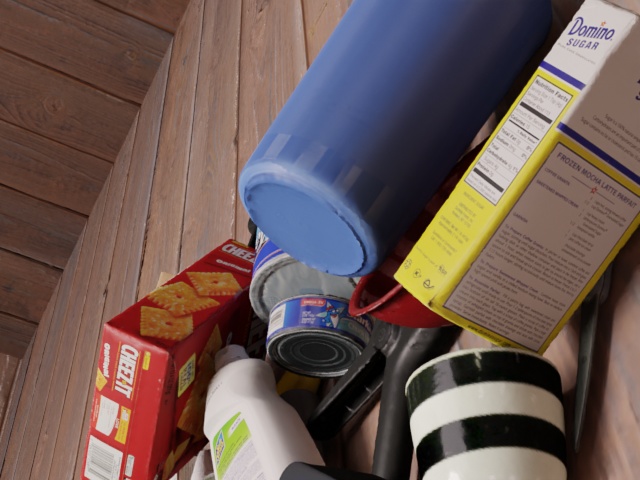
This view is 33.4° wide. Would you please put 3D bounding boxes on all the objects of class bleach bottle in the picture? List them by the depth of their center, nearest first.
[{"bbox_3d":[-0.039,0.171,0.809,0.103,0.068,0.251,-54,35,26],"label":"bleach bottle"}]

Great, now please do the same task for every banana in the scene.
[{"bbox_3d":[-0.042,0.158,0.985,0.198,0.037,0.069,-50,6,42],"label":"banana"}]

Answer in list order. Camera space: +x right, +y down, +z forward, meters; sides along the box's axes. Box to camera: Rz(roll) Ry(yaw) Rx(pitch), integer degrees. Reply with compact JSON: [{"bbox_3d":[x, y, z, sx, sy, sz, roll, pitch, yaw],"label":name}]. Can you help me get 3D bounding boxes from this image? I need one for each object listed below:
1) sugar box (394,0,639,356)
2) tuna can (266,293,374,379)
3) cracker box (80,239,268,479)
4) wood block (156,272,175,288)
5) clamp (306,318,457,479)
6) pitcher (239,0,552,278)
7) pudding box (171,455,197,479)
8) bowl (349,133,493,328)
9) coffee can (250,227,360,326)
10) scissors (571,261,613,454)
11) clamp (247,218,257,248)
[{"bbox_3d":[0.126,-0.028,0.556,0.176,0.093,0.048,-57,37,8],"label":"sugar box"},{"bbox_3d":[0.000,0.079,0.864,0.086,0.086,0.033,-47,29,50],"label":"tuna can"},{"bbox_3d":[-0.117,0.113,0.956,0.213,0.072,0.164,-37,-35,-58],"label":"cracker box"},{"bbox_3d":[-0.176,0.155,1.261,0.091,0.090,0.206,123,163,-70],"label":"wood block"},{"bbox_3d":[0.060,0.081,0.761,0.210,0.036,0.165,-64,20,6],"label":"clamp"},{"bbox_3d":[0.051,-0.089,0.734,0.145,0.149,0.242,-10,39,55],"label":"pitcher"},{"bbox_3d":[-0.154,0.296,1.146,0.090,0.039,0.113,-60,21,23],"label":"pudding box"},{"bbox_3d":[0.090,0.003,0.677,0.162,0.055,0.162,-48,7,7],"label":"bowl"},{"bbox_3d":[-0.006,0.001,0.941,0.103,0.102,0.140,-54,22,38],"label":"coffee can"},{"bbox_3d":[0.147,0.020,0.612,0.096,0.016,0.201,-14,56,70],"label":"scissors"},{"bbox_3d":[-0.045,-0.038,1.196,0.120,0.039,0.171,-46,18,15],"label":"clamp"}]
